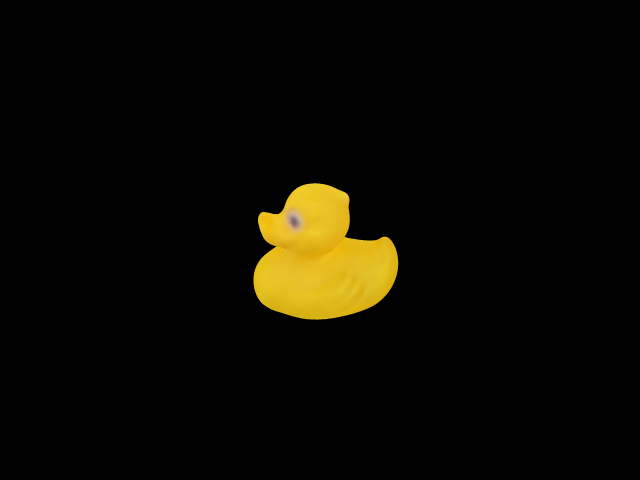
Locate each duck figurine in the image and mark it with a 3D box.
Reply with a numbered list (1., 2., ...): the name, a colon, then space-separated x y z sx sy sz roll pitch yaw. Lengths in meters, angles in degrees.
1. duck figurine: 0.004 0.001 0.400 0.104 0.086 0.077 -2 36 -2
